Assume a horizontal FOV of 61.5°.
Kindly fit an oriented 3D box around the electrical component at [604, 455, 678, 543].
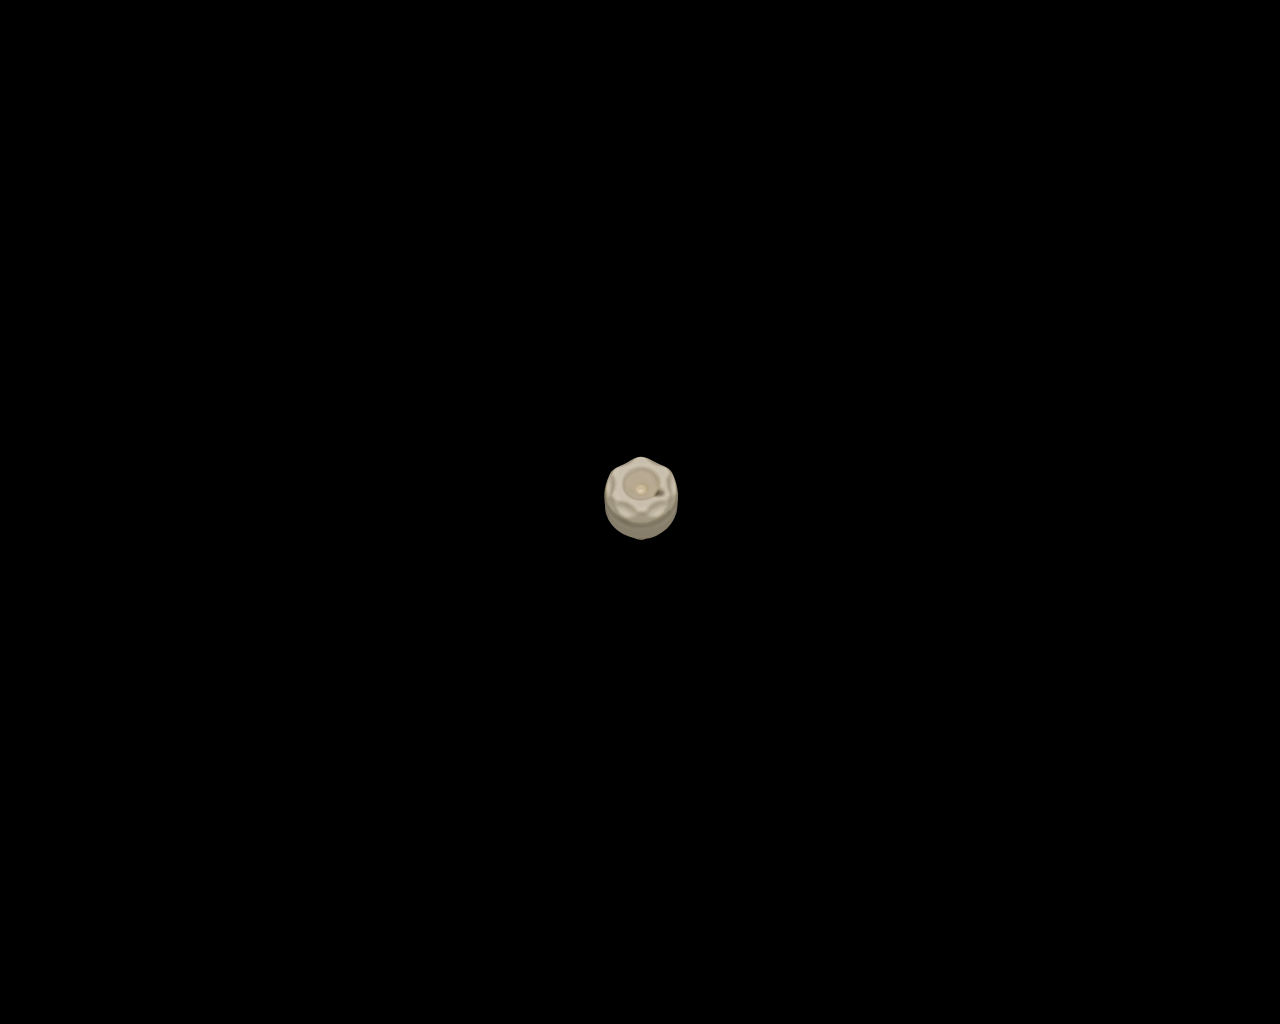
[{"bbox_3d":[0.001,-0.003,0.650,0.043,0.043,0.062,0,-28,0],"label":"electrical component"}]
